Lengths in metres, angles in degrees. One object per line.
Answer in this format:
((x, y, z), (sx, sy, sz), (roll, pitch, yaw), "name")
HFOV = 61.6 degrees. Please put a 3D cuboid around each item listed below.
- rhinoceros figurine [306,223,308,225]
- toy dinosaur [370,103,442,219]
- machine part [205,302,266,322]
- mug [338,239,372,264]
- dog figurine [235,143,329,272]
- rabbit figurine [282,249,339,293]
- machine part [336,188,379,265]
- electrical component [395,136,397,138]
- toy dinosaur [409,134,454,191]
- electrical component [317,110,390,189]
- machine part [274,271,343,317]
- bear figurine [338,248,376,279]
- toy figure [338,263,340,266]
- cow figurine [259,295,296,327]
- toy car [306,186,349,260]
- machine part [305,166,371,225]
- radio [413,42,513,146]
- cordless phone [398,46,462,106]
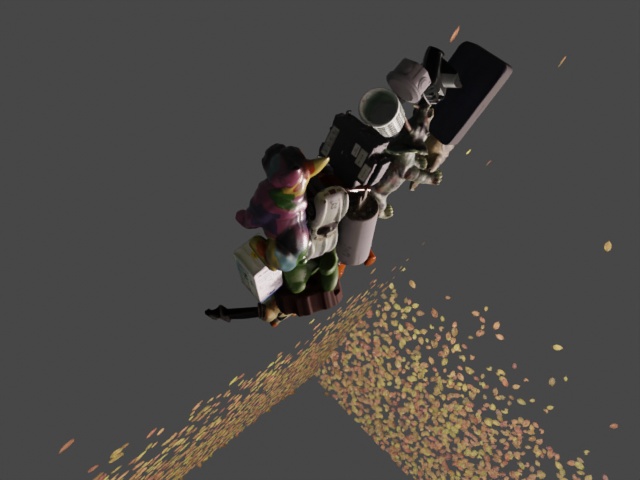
((-0.003, -0.004, 1.395), (0.190, 0.073, 0.112), (-49, 163, 11), "rhinoceros figurine")
((0.155, -0.158, 1.347), (0.192, 0.131, 0.405), (19, 136, -30), "toy dinosaur")
((-0.198, 0.174, 1.274), (0.139, 0.039, 0.084), (-4, 156, 3), "machine part")
((0.074, 0.023, 1.417), (0.109, 0.081, 0.107), (-57, -174, -26), "mug")
((-0.052, -0.060, 0.945), (0.108, 0.191, 0.219), (-26, 171, -38), "dog figurine")
((-0.017, 0.041, 1.271), (0.170, 0.159, 0.121), (-29, 141, -11), "rabbit figurine")
((0.075, -0.021, 1.124), (0.079, 0.079, 0.243), (-39, 156, -26), "machine part")
((0.224, -0.273, 1.415), (0.063, 0.021, 0.094), (-50, 166, 14), "electrical component")
((0.335, -0.265, 1.588), (0.198, 0.105, 0.471), (-40, 169, -35), "toy dinosaur")
((0.070, -0.169, 1.055), (0.058, 0.134, 0.114), (-32, 161, -41), "electrical component")
((-0.033, 0.124, 1.348), (0.179, 0.180, 0.056), (-32, 120, -42), "machine part")
((0.065, 0.065, 1.638), (0.120, 0.132, 0.195), (6, 135, -30), "bear figurine")
((-0.034, 0.093, 1.478), (0.180, 0.082, 0.089), (-30, 158, -1), "toy figure")
((-0.111, 0.194, 1.590), (0.127, 0.085, 0.195), (-49, 163, 31), "cow figurine")
((0.005, -0.027, 1.056), (0.073, 0.056, 0.201), (-21, 148, -27), "toy car")
((0.002, -0.059, 1.156), (0.201, 0.087, 0.201), (-9, 141, -44), "machine part")
((0.342, -0.356, 1.310), (0.229, 0.131, 0.073), (-55, 163, 26), "radio")
((0.213, -0.325, 1.187), (0.184, 0.089, 0.146), (-39, 168, 15), "cordless phone")
